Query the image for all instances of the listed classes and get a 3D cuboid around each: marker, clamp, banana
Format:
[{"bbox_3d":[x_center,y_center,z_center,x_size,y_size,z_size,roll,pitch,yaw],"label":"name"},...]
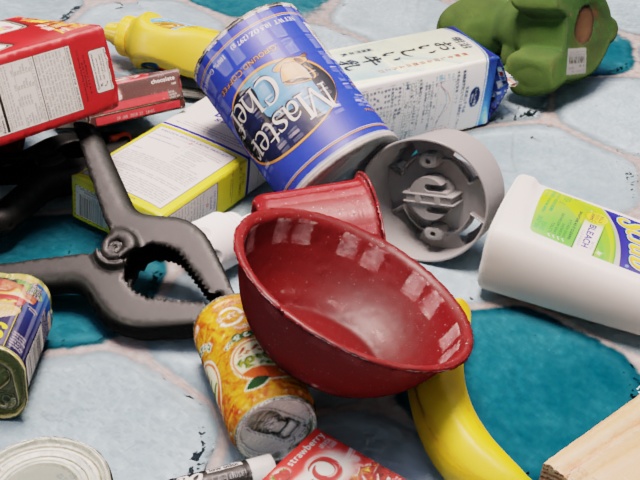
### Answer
[{"bbox_3d":[-0.083,0.145,0.608,0.121,0.020,0.020,-10,37,-19],"label":"marker"},{"bbox_3d":[-0.140,0.003,0.758,0.210,0.036,0.164,19,65,16],"label":"clamp"},{"bbox_3d":[-0.234,-0.058,0.873,0.120,0.039,0.171,30,36,26],"label":"clamp"},{"bbox_3d":[0.088,0.101,0.676,0.069,0.037,0.198,11,32,-20],"label":"banana"}]

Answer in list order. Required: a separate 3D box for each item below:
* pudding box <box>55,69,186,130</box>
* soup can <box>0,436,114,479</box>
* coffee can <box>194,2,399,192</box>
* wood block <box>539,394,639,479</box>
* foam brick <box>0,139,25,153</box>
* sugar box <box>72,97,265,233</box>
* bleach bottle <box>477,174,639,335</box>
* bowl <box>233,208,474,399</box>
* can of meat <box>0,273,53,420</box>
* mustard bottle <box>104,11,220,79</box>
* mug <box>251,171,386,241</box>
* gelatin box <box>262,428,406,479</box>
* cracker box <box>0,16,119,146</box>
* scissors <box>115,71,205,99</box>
[{"bbox_3d":[-0.181,-0.123,0.935,0.089,0.039,0.114,-16,11,-28],"label":"pudding box"},{"bbox_3d":[-0.130,0.155,0.517,0.068,0.102,0.068,2,35,-2],"label":"soup can"},{"bbox_3d":[-0.019,-0.101,0.842,0.102,0.103,0.140,-25,72,-35],"label":"coffee can"},{"bbox_3d":[0.214,0.132,0.591,0.205,0.091,0.090,-24,44,-34],"label":"wood block"},{"bbox_3d":[-0.285,-0.110,0.932,0.053,0.051,0.078,0,35,-7],"label":"foam brick"},{"bbox_3d":[-0.110,-0.056,0.876,0.093,0.048,0.175,25,36,23],"label":"sugar box"},{"bbox_3d":[0.247,0.030,0.770,0.251,0.068,0.102,18,37,16],"label":"bleach bottle"},{"bbox_3d":[0.011,0.047,0.658,0.162,0.055,0.162,22,25,-11],"label":"bowl"},{"bbox_3d":[-0.228,0.064,0.682,0.102,0.057,0.084,4,32,-1],"label":"can of meat"},{"bbox_3d":[-0.127,-0.185,1.042,0.192,0.058,0.096,17,13,19],"label":"mustard bottle"},{"bbox_3d":[-0.005,0.001,0.774,0.081,0.093,0.117,-9,10,-10],"label":"mug"},{"bbox_3d":[0.001,0.153,0.593,0.073,0.030,0.089,25,39,28],"label":"gelatin box"},{"bbox_3d":[-0.281,-0.105,0.791,0.213,0.072,0.164,-25,26,-30],"label":"cracker box"},{"bbox_3d":[-0.191,-0.142,1.018,0.202,0.016,0.096,18,38,20],"label":"scissors"}]
